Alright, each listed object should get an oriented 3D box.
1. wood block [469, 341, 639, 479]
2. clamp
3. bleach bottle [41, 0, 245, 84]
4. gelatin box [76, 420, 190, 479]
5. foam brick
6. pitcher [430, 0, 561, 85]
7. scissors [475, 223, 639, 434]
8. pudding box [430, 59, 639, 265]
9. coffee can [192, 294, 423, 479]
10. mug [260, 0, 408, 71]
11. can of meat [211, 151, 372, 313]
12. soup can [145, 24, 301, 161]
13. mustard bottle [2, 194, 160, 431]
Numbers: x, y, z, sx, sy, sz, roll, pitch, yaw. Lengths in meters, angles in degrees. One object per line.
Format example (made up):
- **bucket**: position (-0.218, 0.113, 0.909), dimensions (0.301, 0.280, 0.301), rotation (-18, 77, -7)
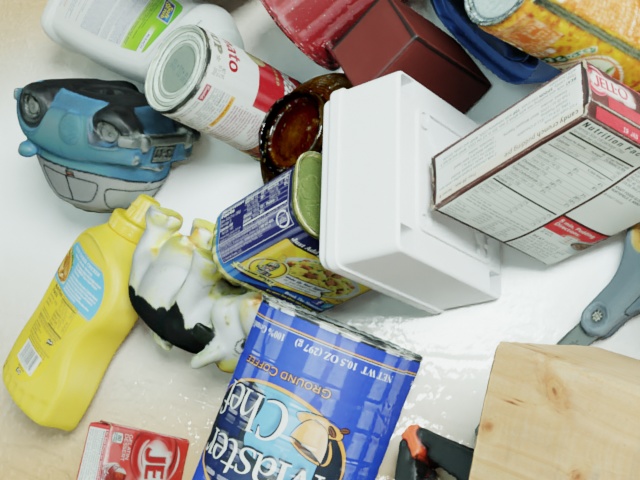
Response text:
- **wood block**: position (0.172, 0.113, 0.448), dimensions (0.206, 0.090, 0.090), rotation (16, 97, 46)
- **clamp**: position (0.075, 0.178, 0.559), dimensions (0.120, 0.039, 0.172), rotation (-39, 43, 5)
- **bleach bottle**: position (-0.142, -0.170, 0.896), dimensions (0.251, 0.068, 0.102), rotation (37, 97, 43)
- **gelatin box**: position (-0.133, 0.175, 0.741), dimensions (0.030, 0.073, 0.089), rotation (0, 73, 43)
- **foam brick**: position (0.057, -0.108, 0.668), dimensions (0.051, 0.078, 0.053), rotation (-47, 46, 21)
- **pitcher**: position (0.098, -0.216, 0.648), dimensions (0.149, 0.144, 0.243), rotation (-44, 43, 6)
- **scissors**: position (0.163, 0.044, 0.548), dimensions (0.096, 0.016, 0.202), rotation (40, 103, 45)
- **pudding box**: position (0.125, -0.035, 0.546), dimensions (0.114, 0.090, 0.039), rotation (-34, 40, 45)
- **coffee can**: position (-0.012, 0.115, 0.626), dimensions (0.103, 0.102, 0.140), rotation (19, 87, 46)
- **mug**: position (0.016, -0.168, 0.725), dimensions (0.082, 0.093, 0.117), rotation (-37, 55, 21)
- **can of meat**: position (-0.004, 0.001, 0.664), dimensions (0.084, 0.102, 0.057), rotation (-28, 47, 39)
- **soup can**: position (-0.066, -0.104, 0.767), dimensions (0.069, 0.102, 0.068), rotation (-19, 61, 38)
- **mustard bottle**: position (-0.181, 0.049, 0.848), dimensions (0.192, 0.058, 0.096), rotation (-59, 41, 9)
